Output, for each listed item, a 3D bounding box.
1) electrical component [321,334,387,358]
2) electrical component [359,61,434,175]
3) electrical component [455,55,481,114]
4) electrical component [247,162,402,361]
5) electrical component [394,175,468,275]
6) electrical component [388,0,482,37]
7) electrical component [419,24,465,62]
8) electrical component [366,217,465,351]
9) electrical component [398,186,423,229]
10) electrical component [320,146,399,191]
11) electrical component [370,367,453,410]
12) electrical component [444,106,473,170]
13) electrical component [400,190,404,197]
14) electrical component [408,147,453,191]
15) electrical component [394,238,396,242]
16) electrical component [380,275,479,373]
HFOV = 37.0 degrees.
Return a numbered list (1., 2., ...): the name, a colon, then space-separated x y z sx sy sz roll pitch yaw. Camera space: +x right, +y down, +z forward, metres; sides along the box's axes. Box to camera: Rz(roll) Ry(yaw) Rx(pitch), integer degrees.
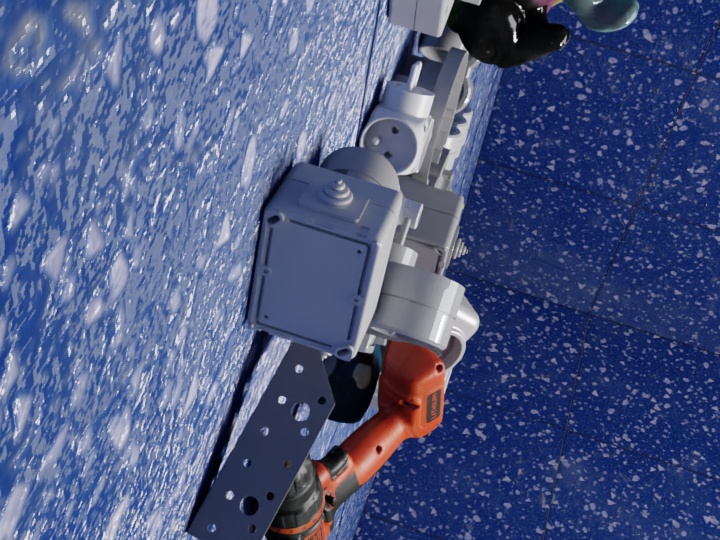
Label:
1. electrical component: -0.005 0.022 0.776 0.061 0.061 0.096 46 61 -83
2. electrical component: 0.033 -0.115 0.798 0.077 0.044 0.079 -56 162 -70
3. electrical component: 0.096 -0.217 1.040 0.073 0.052 0.138 -48 154 -76
4. electrical component: -0.017 -0.012 0.569 0.061 0.062 0.096 -64 170 -53
5. electrical component: 0.044 -0.037 0.878 0.061 0.096 0.061 96 13 -63
6. electrical component: 0.068 -0.201 0.723 0.047 0.076 0.083 93 15 -67
7. electrical component: 0.085 -0.227 0.957 0.043 0.043 0.081 59 49 -82
8. electrical component: 0.013 0.002 0.665 0.138 0.052 0.073 7 -103 57
9. electrical component: 0.010 -0.044 0.713 0.048 0.062 0.048 18 90 -84
10. electrical component: -0.006 -0.040 0.633 0.047 0.055 0.055 -71 175 -48
11. electrical component: 0.037 0.108 1.142 0.057 0.113 0.078 101 8 -64
12. electrical component: 0.080 -0.129 1.138 0.138 0.052 0.073 -60 166 -64
13. electrical component: 0.006 -0.048 0.771 0.065 0.044 0.044 4 103 -79
14. electrical component: 0.034 -0.018 1.008 0.105 0.060 0.186 -64 170 -53
15. electrical component: 0.000 0.000 0.838 0.043 0.043 0.081 -60 166 -63
16. electrical component: 0.056 0.057 0.954 0.095 0.054 0.059 -47 -137 15
